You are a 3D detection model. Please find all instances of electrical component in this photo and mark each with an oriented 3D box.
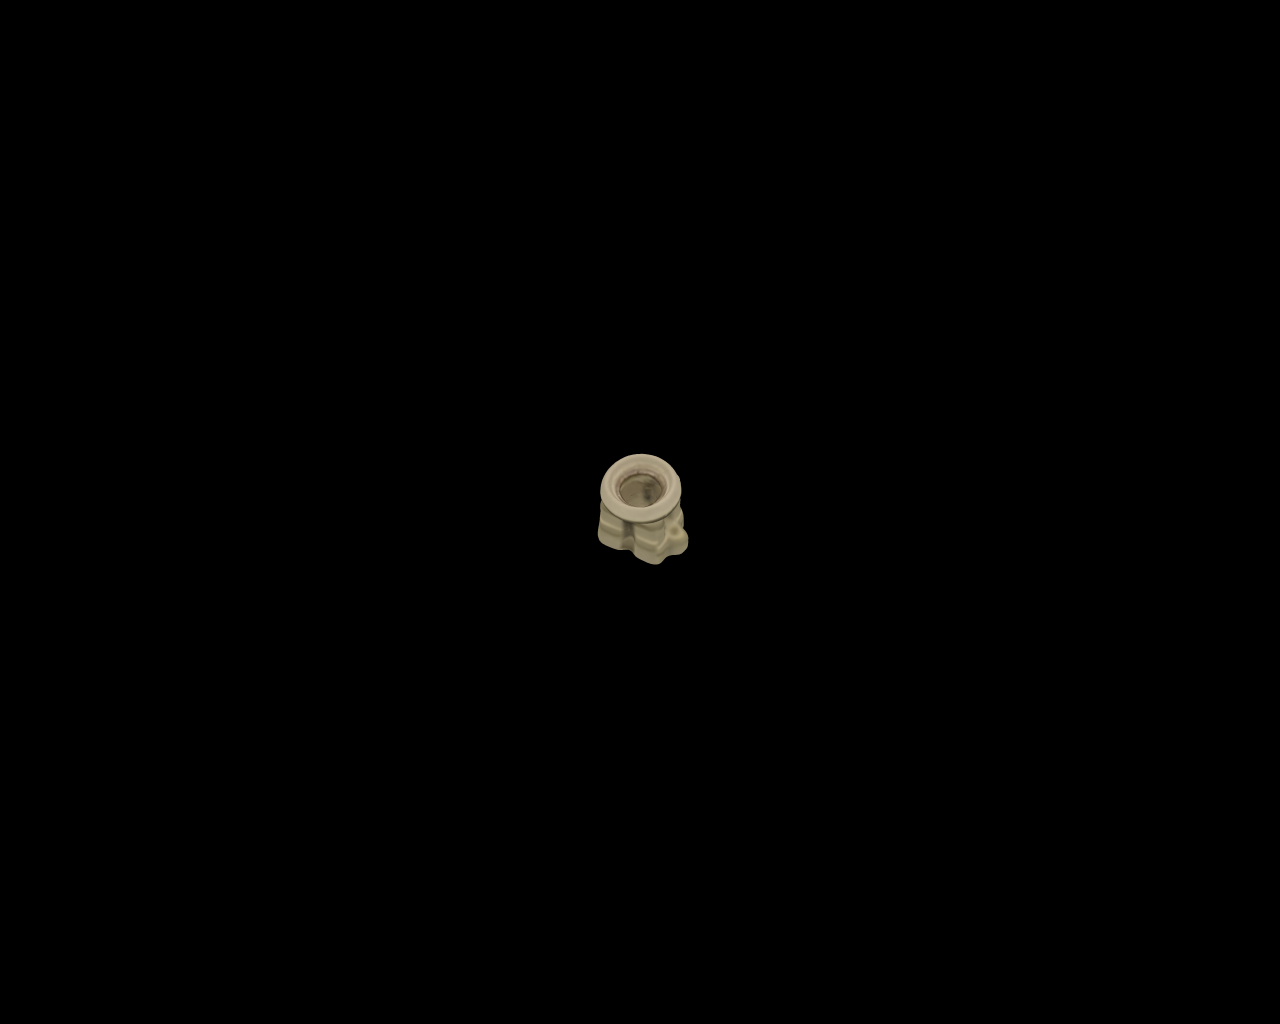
[{"bbox_3d":[0.001,-0.003,0.650,0.066,0.048,0.055,21,-34,15],"label":"electrical component"}]
